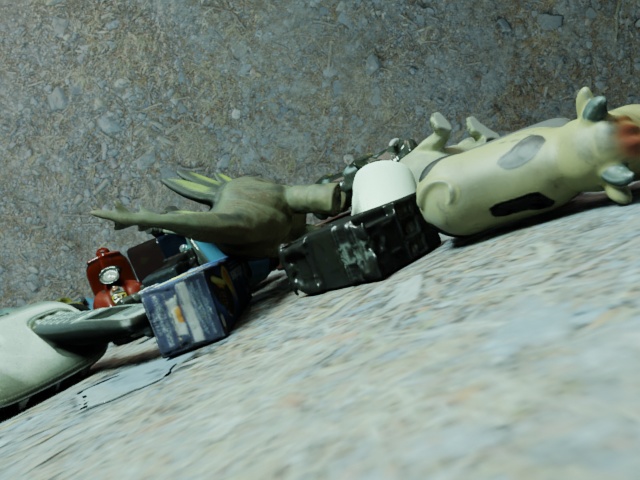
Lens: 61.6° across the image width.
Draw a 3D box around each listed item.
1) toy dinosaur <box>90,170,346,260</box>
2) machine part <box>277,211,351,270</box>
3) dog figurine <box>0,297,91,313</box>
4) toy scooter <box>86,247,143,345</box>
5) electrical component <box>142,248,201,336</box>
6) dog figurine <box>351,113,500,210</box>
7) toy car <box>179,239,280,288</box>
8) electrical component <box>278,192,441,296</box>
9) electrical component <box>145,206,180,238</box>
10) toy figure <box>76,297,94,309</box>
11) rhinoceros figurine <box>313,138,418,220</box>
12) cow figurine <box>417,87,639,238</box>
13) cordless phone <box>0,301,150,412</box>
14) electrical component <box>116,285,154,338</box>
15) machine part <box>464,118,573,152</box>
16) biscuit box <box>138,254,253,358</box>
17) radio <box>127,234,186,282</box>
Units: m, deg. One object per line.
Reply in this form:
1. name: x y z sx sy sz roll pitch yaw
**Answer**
1. toy dinosaur: -0.076 -0.025 0.620 0.199 0.105 0.471 9 3 6
2. machine part: -0.002 -0.003 0.917 0.179 0.056 0.179 -20 4 1
3. dog figurine: -0.444 0.150 0.787 0.192 0.108 0.219 -23 -2 15
4. toy scooter: -0.286 0.072 0.758 0.075 0.135 0.184 -21 4 -20
5. electrical component: -0.171 0.065 0.634 0.048 0.074 0.119 -22 12 11
6. dog figurine: 0.155 -0.066 0.734 0.172 0.121 0.190 14 -34 -26
7. toy car: -0.139 0.036 0.769 0.103 0.109 0.161 -46 -15 21
8. electrical component: 0.044 0.001 0.516 0.115 0.058 0.134 -16 6 43
9. electrical component: -0.283 -0.033 1.015 0.078 0.045 0.102 -48 3 -2
10. toy figure: -0.478 0.161 1.018 0.180 0.082 0.089 -18 1 9
11. rhinoceros figurine: 0.067 -0.095 0.819 0.190 0.073 0.112 -25 0 24
12. cow figurine: 0.170 -0.056 0.427 0.195 0.085 0.127 -17 -2 25
13. cordless phone: -0.244 0.101 0.492 0.184 0.088 0.146 -14 6 31
14. electrical component: -0.205 0.083 0.668 0.021 0.063 0.094 -19 2 33
15. machine part: 0.224 -0.084 0.603 0.243 0.079 0.079 -21 3 -33
16. biscuit box: -0.115 0.057 0.543 0.059 0.062 0.203 -20 3 0
17. radio: -0.263 0.049 1.045 0.073 0.131 0.229 -21 3 16
